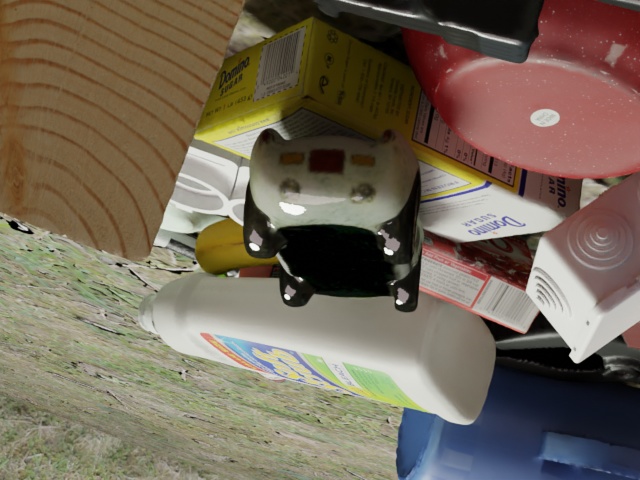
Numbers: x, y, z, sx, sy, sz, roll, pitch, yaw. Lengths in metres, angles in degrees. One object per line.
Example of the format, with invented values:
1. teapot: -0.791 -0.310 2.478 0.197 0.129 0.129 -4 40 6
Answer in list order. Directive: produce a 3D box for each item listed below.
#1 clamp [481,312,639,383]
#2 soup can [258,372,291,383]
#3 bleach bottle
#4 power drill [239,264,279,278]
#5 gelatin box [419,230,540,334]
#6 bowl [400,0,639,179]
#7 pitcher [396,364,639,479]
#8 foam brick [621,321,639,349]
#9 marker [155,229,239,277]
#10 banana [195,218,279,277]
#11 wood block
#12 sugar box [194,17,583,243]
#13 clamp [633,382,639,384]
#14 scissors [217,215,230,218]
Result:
1. clamp: 0.205 0.076 0.706 0.210 0.036 0.164 2 153 16
2. soup can: -0.058 0.078 0.954 0.069 0.068 0.102 1 154 41
3. bleach bottle: -0.017 0.064 0.718 0.251 0.068 0.102 4 152 35
4. power drill: 0.023 0.057 0.842 0.185 0.057 0.187 -4 154 41
5. gelatin box: 0.086 0.011 0.635 0.089 0.030 0.073 23 -156 -11
6. bowl: 0.097 -0.070 0.423 0.162 0.055 0.162 17 160 6
7. pitcher: 0.185 0.156 0.757 0.242 0.145 0.149 15 125 -6
8. foam brick: 0.214 0.036 0.608 0.078 0.053 0.051 7 157 28
9. marker: -0.084 0.016 0.879 0.121 0.020 0.020 25 160 -19
10. banana: -0.019 0.000 0.720 0.198 0.037 0.069 -8 170 37
11. wood block: -0.086 -0.069 0.405 0.090 0.091 0.206 22 -170 -9
12. sugar box: 0.037 -0.047 0.528 0.176 0.048 0.094 18 164 -33
13. clamp: 0.171 0.074 0.780 0.120 0.039 0.171 -13 147 35
14. scissors: -0.099 -0.048 0.673 0.096 0.016 0.201 -9 159 39
